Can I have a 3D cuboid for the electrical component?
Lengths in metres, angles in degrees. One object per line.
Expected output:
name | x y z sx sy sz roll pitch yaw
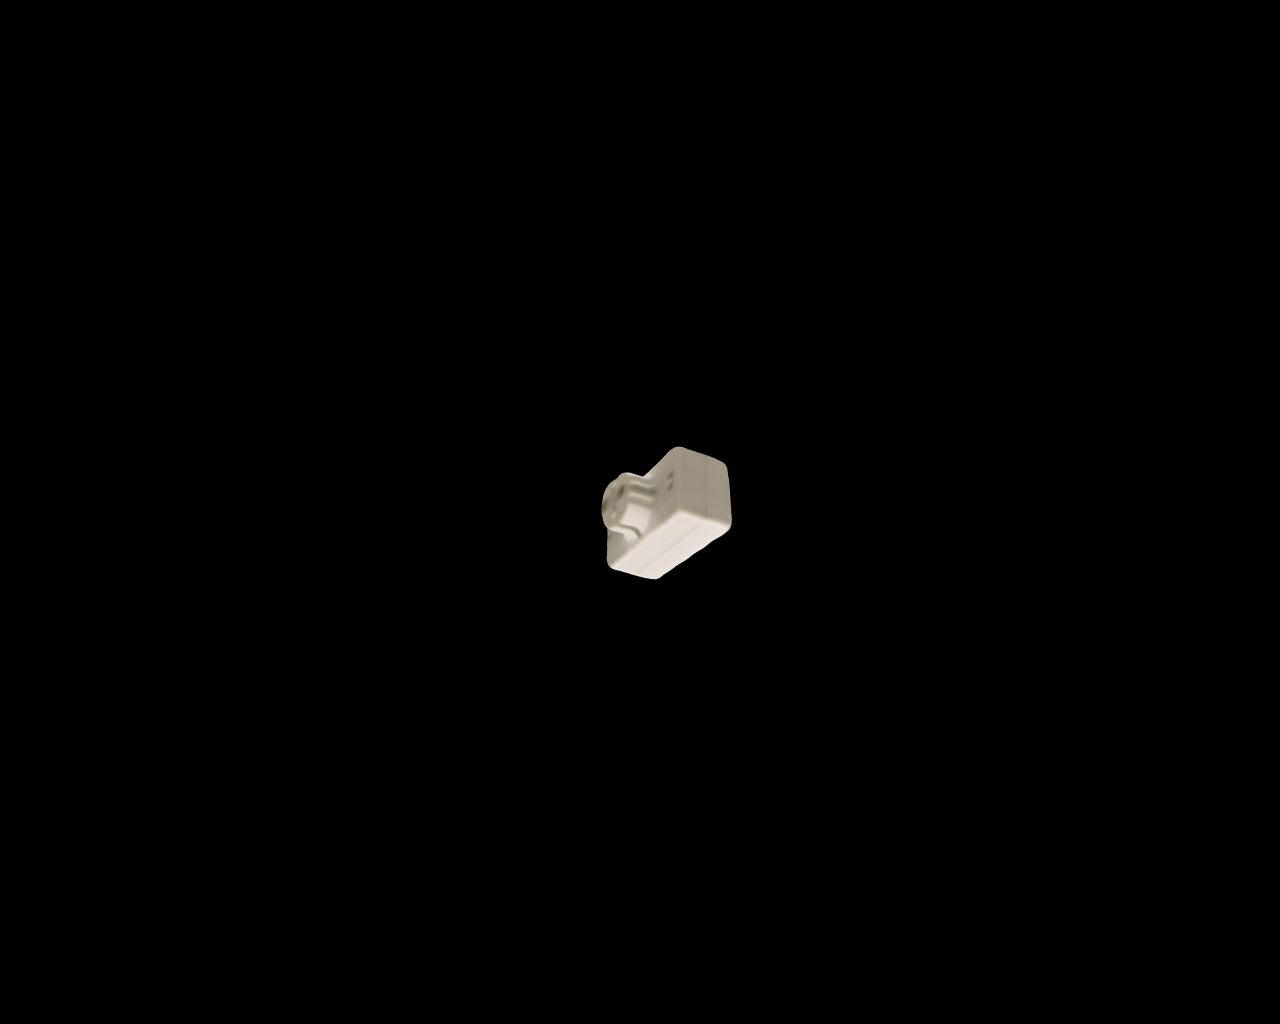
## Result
electrical component | 0.001 -0.003 0.650 0.076 0.047 0.083 18 -35 -27
